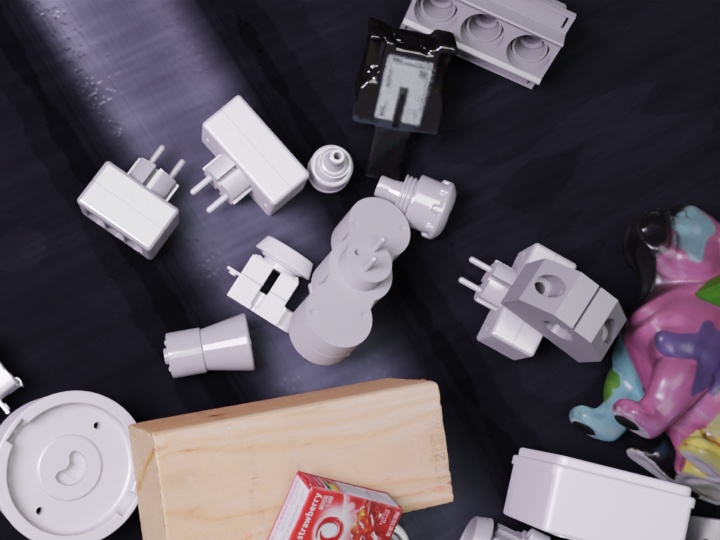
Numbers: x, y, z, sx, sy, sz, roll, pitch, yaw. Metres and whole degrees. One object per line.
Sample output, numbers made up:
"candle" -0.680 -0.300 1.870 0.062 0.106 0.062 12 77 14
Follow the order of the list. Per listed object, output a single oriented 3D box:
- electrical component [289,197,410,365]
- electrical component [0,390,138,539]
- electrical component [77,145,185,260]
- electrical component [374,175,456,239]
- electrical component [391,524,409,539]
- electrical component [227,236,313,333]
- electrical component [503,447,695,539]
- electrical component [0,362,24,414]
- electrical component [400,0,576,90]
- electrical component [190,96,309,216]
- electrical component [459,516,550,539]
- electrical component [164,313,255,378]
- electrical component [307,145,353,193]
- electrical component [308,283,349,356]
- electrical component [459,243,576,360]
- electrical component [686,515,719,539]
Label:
"electrical component" 0.000 0.000 0.801 0.052 0.073 0.138 31 55 -9
"electrical component" -0.214 0.140 0.771 0.108 0.060 0.108 3 84 -31
"electrical component" -0.165 -0.060 0.821 0.066 0.047 0.076 35 78 -3
"electrical component" 0.043 -0.056 0.856 0.062 0.048 0.048 22 79 2
"electrical component" 0.017 0.208 0.802 0.043 0.062 0.043 1 81 -9
"electrical component" -0.068 0.008 0.828 0.066 0.048 0.055 32 85 -3
"electrical component" 0.176 0.175 0.810 0.109 0.109 0.056 15 82 -7
"electrical component" -0.286 0.085 0.783 0.064 0.042 0.081 -39 90 -16
"electrical component" 0.104 -0.209 0.875 0.121 0.078 0.063 23 48 -5
"electrical component" -0.096 -0.076 0.835 0.076 0.047 0.083 -42 90 -12
"electrical component" 0.105 0.219 0.821 0.055 0.048 0.066 26 104 -1
"electrical component" -0.115 0.060 0.815 0.065 0.044 0.044 -10 83 -6
"electrical component" -0.022 -0.081 0.840 0.035 0.061 0.035 1 81 -9
"electrical component" -0.028 0.040 0.835 0.035 0.035 0.061 -11 81 -11
"electrical component" 0.116 0.017 0.855 0.076 0.047 0.083 29 78 -4
"electrical component" 0.295 0.237 0.851 0.079 0.044 0.077 8 80 -8
